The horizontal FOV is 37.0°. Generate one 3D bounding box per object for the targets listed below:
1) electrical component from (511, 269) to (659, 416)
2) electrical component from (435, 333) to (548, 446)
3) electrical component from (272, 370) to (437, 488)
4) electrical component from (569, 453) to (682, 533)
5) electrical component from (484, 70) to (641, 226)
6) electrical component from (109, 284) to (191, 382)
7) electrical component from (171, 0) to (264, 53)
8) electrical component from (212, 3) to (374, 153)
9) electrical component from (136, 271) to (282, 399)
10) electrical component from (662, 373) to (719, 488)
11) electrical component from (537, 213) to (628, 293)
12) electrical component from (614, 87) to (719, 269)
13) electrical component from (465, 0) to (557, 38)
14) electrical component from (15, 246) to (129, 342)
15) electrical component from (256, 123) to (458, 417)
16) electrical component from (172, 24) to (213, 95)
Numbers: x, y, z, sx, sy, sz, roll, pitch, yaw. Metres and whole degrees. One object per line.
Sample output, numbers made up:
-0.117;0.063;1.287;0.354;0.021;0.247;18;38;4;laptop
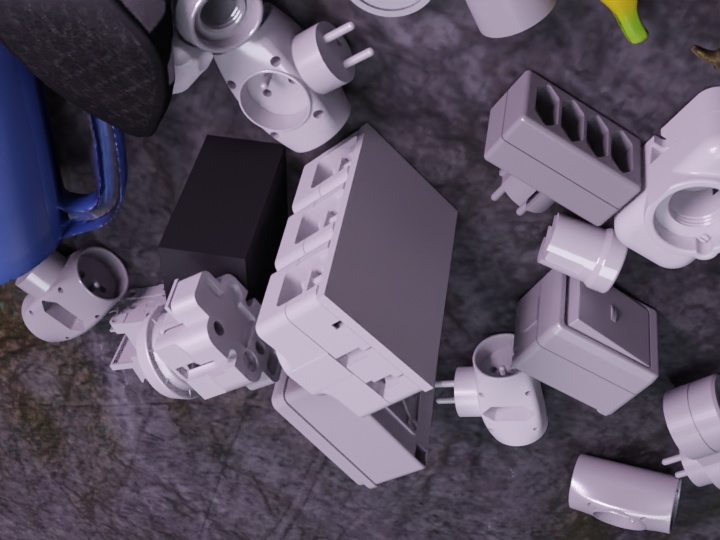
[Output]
0.157;0.046;0.711;0.096;0.061;0.061;27;134;-13;electrical component
0.092;0.088;0.782;0.079;0.043;0.077;-4;133;17;electrical component
0.000;0.075;0.745;0.056;0.108;0.108;-24;125;29;electrical component
0.209;0.180;0.842;0.077;0.044;0.079;11;158;23;electrical component
0.107;-0.059;0.628;0.083;0.047;0.075;29;134;-15;electrical component
-0.150;0.046;0.800;0.081;0.042;0.063;-8;130;20;electrical component
-0.081;-0.148;0.570;0.048;0.055;0.066;-17;142;-24;electrical component
-0.030;-0.115;0.607;0.079;0.044;0.077;-21;126;30;electrical component
-0.090;0.041;0.618;0.057;0.058;0.078;-21;126;28;electrical component
0.258;0.135;0.782;0.074;0.052;0.138;-27;124;34;electrical component
0.139;-0.012;0.674;0.046;0.040;0.040;21;136;1;electrical component
0.190;-0.048;0.610;0.054;0.059;0.095;28;134;-15;electrical component
0.064;-0.162;0.537;0.043;0.043;0.081;-14;130;26;electrical component
-0.221;0.008;0.778;0.079;0.043;0.077;40;130;-24;electrical component
0.000;0.000;0.639;0.062;0.150;0.089;-30;122;34;electrical component
-0.116;-0.120;0.623;0.043;0.043;0.062;35;133;-21;electrical component
